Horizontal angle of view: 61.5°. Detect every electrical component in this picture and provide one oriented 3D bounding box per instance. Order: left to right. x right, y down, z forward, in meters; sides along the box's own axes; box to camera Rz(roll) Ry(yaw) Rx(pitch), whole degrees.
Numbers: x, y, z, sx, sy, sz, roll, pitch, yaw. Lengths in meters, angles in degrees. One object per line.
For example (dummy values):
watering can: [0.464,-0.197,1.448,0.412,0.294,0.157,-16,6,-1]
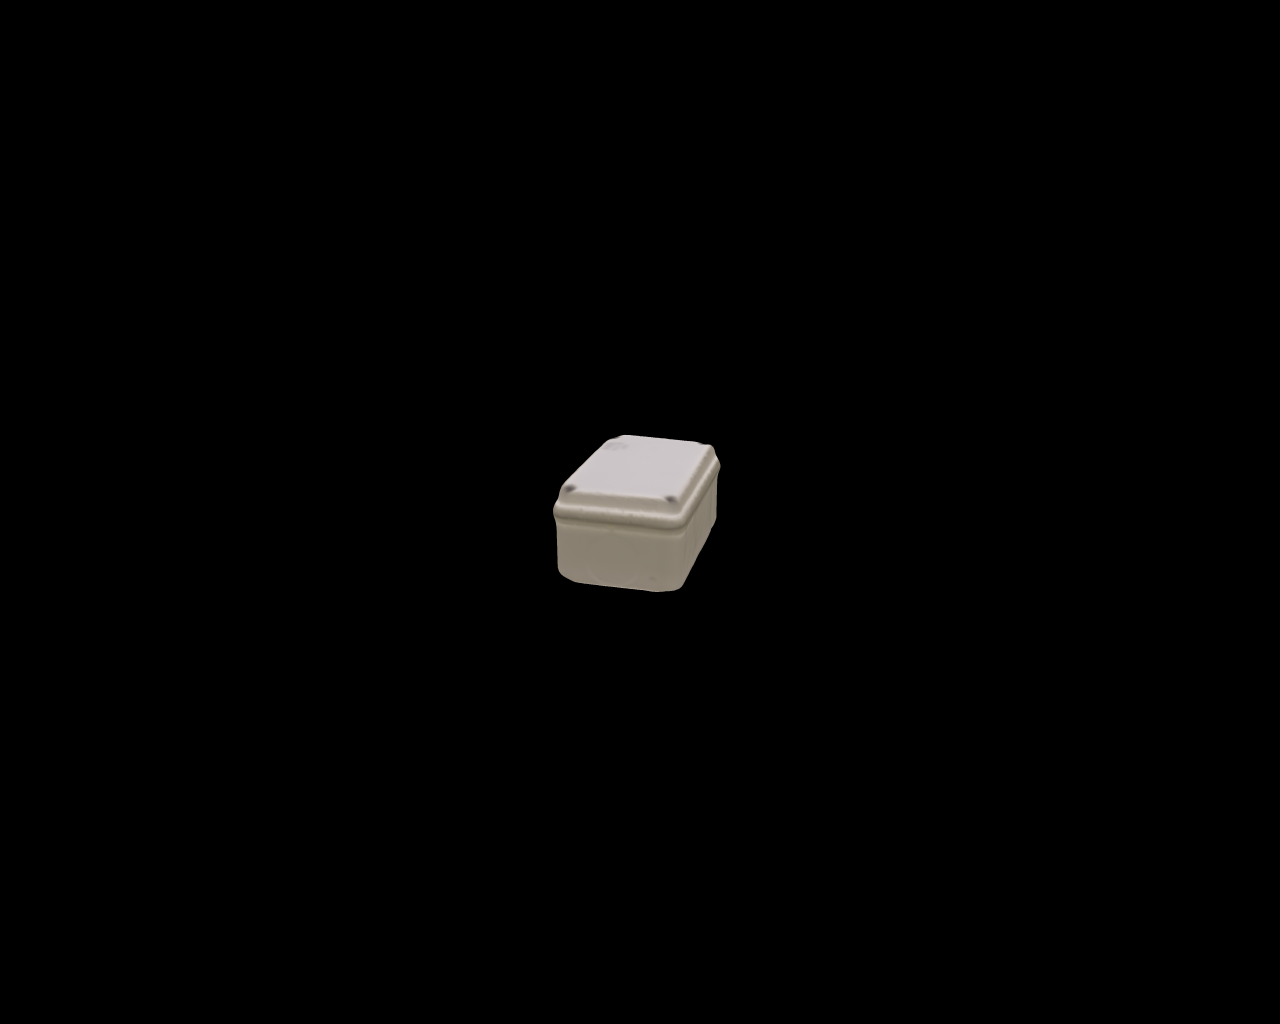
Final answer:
electrical component: [0.001,-0.003,0.650,0.078,0.057,0.113,6,23,14]
